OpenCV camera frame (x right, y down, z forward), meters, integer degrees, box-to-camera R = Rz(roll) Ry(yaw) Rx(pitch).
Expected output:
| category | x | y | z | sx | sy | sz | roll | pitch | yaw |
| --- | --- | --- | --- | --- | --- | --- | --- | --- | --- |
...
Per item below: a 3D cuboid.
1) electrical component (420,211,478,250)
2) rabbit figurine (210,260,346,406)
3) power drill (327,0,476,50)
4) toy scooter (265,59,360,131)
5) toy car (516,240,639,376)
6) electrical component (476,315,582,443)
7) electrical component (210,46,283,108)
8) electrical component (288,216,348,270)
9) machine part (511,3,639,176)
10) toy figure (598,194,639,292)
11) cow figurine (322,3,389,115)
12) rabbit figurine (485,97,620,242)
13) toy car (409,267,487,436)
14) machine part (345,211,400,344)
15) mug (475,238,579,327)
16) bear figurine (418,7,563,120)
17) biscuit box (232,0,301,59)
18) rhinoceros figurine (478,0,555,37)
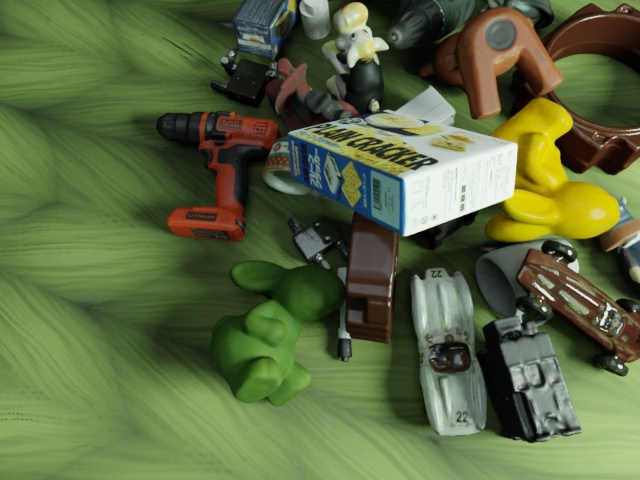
| category | x | y | z | sx | sy | sz | roll | pitch | yaw |
| --- | --- | --- | --- | --- | --- | --- | --- | --- | --- |
| electrical component | 0.145 | -0.055 | 0.720 | 0.075 | 0.047 | 0.119 | -37 | 71 | -7 |
| rabbit figurine | -0.043 | 0.094 | 0.657 | 0.170 | 0.121 | 0.159 | -46 | 50 | 6 |
| power drill | 0.106 | -0.349 | 0.771 | 0.208 | 0.085 | 0.232 | 33 | 47 | 29 |
| toy scooter | -0.008 | -0.181 | 0.734 | 0.184 | 0.135 | 0.075 | 37 | 79 | 15 |
| toy car | 0.305 | 0.078 | 0.611 | 0.202 | 0.053 | 0.089 | 35 | 80 | -19 |
| electrical component | 0.225 | 0.154 | 0.605 | 0.058 | 0.114 | 0.134 | -13 | 70 | -3 |
| electrical component | -0.109 | -0.250 | 0.816 | 0.102 | 0.045 | 0.078 | 26 | 75 | 14 |
| electrical component | -0.002 | -0.002 | 0.732 | 0.063 | 0.021 | 0.094 | -35 | 70 | -6 |
| machine part | 0.382 | -0.205 | 0.725 | 0.201 | 0.087 | 0.201 | -38 | 70 | -7 |
| toy figure | 0.389 | 0.011 | 0.665 | 0.058 | 0.064 | 0.154 | -45 | 62 | 30 |
| cow figurine | 0.052 | -0.231 | 0.726 | 0.068 | 0.167 | 0.098 | -26 | 70 | -5 |
| rabbit figurine | 0.272 | -0.066 | 0.650 | 0.162 | 0.121 | 0.173 | -33 | 64 | -19 |
| toy car | 0.153 | 0.130 | 0.651 | 0.074 | 0.056 | 0.201 | -6 | 71 | 5 |
| machine part | 0.064 | 0.036 | 0.637 | 0.056 | 0.179 | 0.179 | 4 | 72 | 8 |
| mug | 0.263 | 0.049 | 0.658 | 0.107 | 0.081 | 0.109 | -24 | 94 | -10 |
| bear figurine | 0.210 | -0.225 | 0.715 | 0.120 | 0.196 | 0.132 | -24 | 93 | -1 |
| biscuit box | -0.063 | -0.366 | 0.819 | 0.063 | 0.059 | 0.203 | 16 | 60 | 11 |
| rhinoceros figurine | 0.288 | -0.362 | 0.795 | 0.112 | 0.073 | 0.190 | -13 | 70 | 1 |
